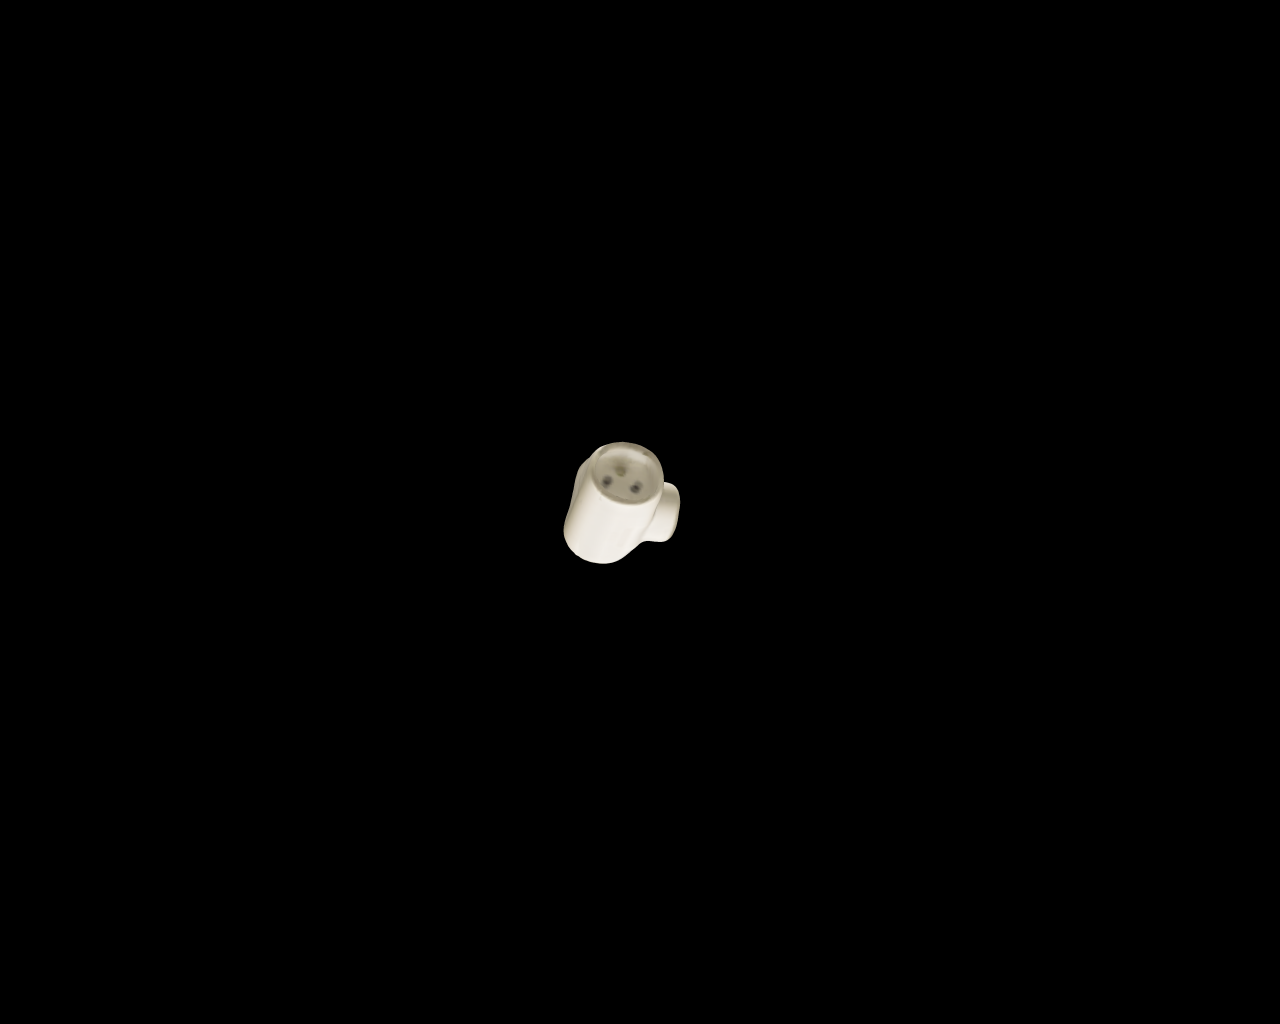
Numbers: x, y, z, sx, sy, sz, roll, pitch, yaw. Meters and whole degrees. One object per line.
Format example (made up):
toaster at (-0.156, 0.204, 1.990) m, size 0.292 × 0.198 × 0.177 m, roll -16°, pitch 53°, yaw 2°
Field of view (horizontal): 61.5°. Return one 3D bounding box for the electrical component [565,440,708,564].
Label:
electrical component at (0.001, -0.003, 0.650) m, size 0.079 × 0.043 × 0.077 m, roll 7°, pitch -31°, yaw -13°
